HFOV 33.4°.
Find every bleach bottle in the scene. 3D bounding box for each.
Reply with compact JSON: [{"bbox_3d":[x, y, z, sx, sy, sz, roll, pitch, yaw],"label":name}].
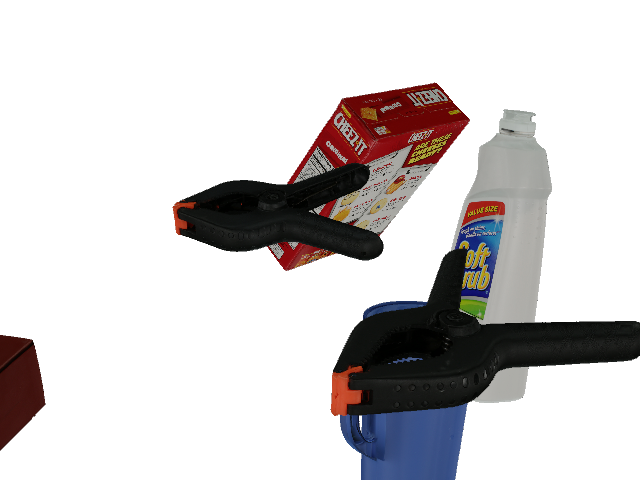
[{"bbox_3d":[0.153,0.010,0.943,0.068,0.251,0.103,0,14,-27],"label":"bleach bottle"}]

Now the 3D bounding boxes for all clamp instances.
[{"bbox_3d":[-0.032,-0.028,0.878,0.171,0.039,0.120,4,30,4],"label":"clamp"},{"bbox_3d":[0.081,0.059,0.686,0.209,0.036,0.165,-15,28,-32],"label":"clamp"}]

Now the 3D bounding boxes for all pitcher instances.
[{"bbox_3d":[0.099,0.200,1.233,0.149,0.243,0.145,5,14,7],"label":"pitcher"}]

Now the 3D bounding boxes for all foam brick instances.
[{"bbox_3d":[-0.223,0.101,0.686,0.053,0.051,0.078,6,29,22],"label":"foam brick"}]

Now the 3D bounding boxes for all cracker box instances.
[{"bbox_3d":[0.044,-0.073,1.191,0.163,0.072,0.214,-18,-28,-45],"label":"cracker box"}]
